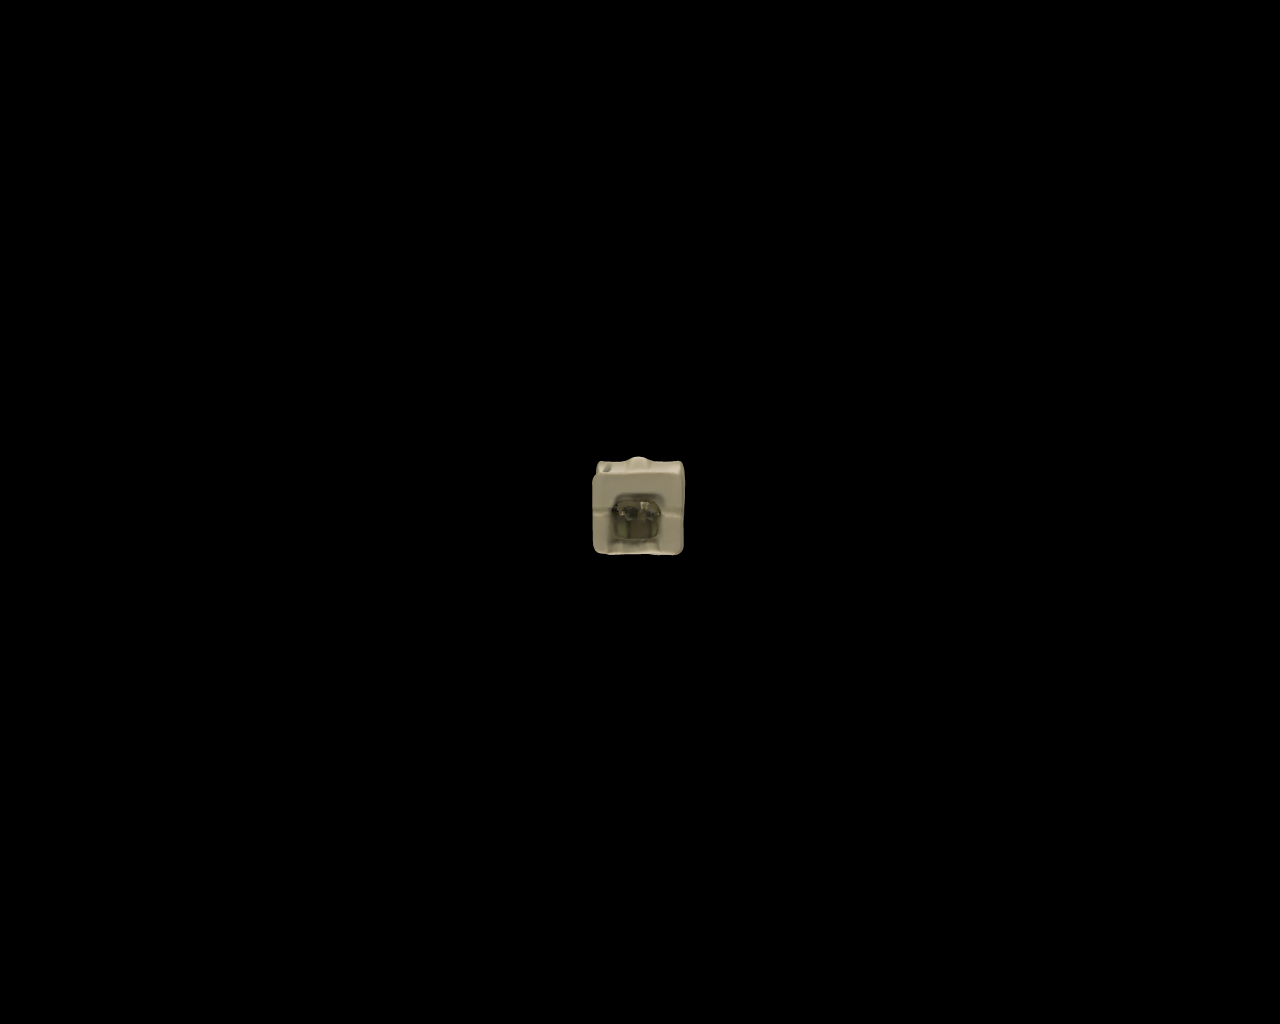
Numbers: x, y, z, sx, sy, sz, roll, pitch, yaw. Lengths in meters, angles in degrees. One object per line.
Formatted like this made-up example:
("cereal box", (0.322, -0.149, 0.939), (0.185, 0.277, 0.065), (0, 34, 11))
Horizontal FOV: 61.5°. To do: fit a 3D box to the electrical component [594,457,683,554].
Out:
("electrical component", (0.001, -0.003, 0.650), (0.050, 0.055, 0.089), (0, -2, 4))
